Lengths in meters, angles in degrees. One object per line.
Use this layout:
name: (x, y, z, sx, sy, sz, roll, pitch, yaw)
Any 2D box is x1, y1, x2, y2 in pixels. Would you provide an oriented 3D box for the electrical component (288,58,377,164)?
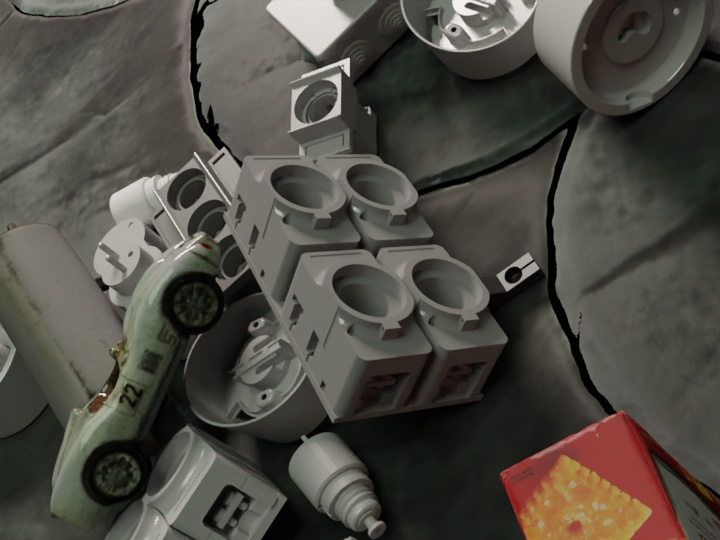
electrical component: (-0.018, -0.108, 0.785, 0.042, 0.064, 0.081, -15, 58, 26)

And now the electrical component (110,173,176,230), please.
electrical component: (-0.164, -0.056, 0.862, 0.078, 0.040, 0.040, -26, 54, 18)

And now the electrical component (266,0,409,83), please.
electrical component: (-0.012, -0.202, 0.842, 0.100, 0.048, 0.099, -44, 51, 3)

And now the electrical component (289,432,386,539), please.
electrical component: (-0.011, 0.135, 0.663, 0.040, 0.040, 0.078, -48, 50, 1)

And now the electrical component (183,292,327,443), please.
electrical component: (-0.060, 0.064, 0.713, 0.099, 0.064, 0.099, -25, 50, 33)

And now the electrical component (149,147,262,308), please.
electrical component: (-0.095, -0.023, 0.786, 0.079, 0.063, 0.121, -42, 51, 6)

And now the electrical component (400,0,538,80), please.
electrical component: (0.086, -0.188, 0.764, 0.099, 0.064, 0.099, -15, 58, 25)

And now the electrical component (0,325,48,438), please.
electrical component: (-0.299, 0.074, 0.861, 0.108, 0.060, 0.108, -15, 58, 25)

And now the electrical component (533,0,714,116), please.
electrical component: (0.160, -0.159, 0.678, 0.108, 0.108, 0.060, -44, 44, 4)

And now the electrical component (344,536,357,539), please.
electrical component: (0.010, 0.208, 0.596, 0.061, 0.062, 0.096, -45, 51, 3)

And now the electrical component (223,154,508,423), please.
electrical component: (0.000, 0.000, 0.678, 0.186, 0.105, 0.060, 58, 140, 38)

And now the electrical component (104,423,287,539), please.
electrical component: (-0.123, 0.178, 0.671, 0.150, 0.062, 0.089, -56, 20, -7)

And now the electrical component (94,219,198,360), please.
electrical component: (-0.165, 0.005, 0.796, 0.052, 0.074, 0.138, -45, 43, 2)
